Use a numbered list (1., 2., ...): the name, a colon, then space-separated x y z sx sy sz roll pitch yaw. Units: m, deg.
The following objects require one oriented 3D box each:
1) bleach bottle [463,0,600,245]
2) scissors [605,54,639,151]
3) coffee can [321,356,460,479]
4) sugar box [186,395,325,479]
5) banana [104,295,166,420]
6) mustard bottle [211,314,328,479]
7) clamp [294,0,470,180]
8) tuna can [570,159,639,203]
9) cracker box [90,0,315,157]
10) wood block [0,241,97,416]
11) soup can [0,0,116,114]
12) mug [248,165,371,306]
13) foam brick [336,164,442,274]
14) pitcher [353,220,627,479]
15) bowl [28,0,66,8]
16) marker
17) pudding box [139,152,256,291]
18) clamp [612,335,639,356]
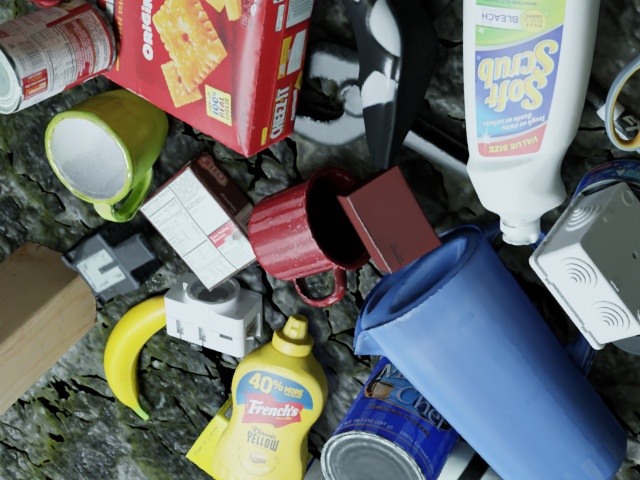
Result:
1. bleach bottle: 0.157 -0.113 0.785 0.103 0.068 0.251 9 119 27
2. scissors: 0.264 -0.149 0.745 0.096 0.016 0.202 17 118 -1
3. coffee can: 0.076 0.173 0.983 0.103 0.140 0.103 15 127 20
4. sugar box: -0.053 0.258 1.175 0.176 0.048 0.093 38 130 4
5. banana: -0.201 0.120 1.177 0.069 0.037 0.198 17 131 -4
6. mustard bottle: -0.044 0.164 1.080 0.096 0.058 0.192 18 108 8
7. clamp: 0.038 -0.131 0.873 0.210 0.036 0.164 8 123 26
8. tuna can: 0.238 -0.018 0.836 0.086 0.033 0.086 15 126 21
9. cracker box: -0.111 -0.188 0.871 0.214 0.072 0.164 30 131 24
10. wood block: -0.334 0.100 1.123 0.091 0.205 0.090 18 127 18
11. soup can: -0.227 -0.151 0.871 0.069 0.102 0.068 24 131 31
12. mug: -0.006 0.001 0.944 0.082 0.093 0.117 -18 82 42
13. foam brick: 0.057 -0.018 0.899 0.053 0.051 0.078 -30 99 -6
14. pitcher: 0.161 0.108 0.913 0.242 0.144 0.149 49 142 -12
15. bowl: -0.265 -0.270 0.896 0.162 0.055 0.162 30 129 44
16. marker: 0.237 -0.081 0.805 0.121 0.020 0.020 42 131 -1
17. pudding box: -0.108 -0.017 1.030 0.090 0.039 0.113 -33 99 41
18. clamp: 0.294 0.076 0.861 0.172 0.039 0.120 10 120 17
